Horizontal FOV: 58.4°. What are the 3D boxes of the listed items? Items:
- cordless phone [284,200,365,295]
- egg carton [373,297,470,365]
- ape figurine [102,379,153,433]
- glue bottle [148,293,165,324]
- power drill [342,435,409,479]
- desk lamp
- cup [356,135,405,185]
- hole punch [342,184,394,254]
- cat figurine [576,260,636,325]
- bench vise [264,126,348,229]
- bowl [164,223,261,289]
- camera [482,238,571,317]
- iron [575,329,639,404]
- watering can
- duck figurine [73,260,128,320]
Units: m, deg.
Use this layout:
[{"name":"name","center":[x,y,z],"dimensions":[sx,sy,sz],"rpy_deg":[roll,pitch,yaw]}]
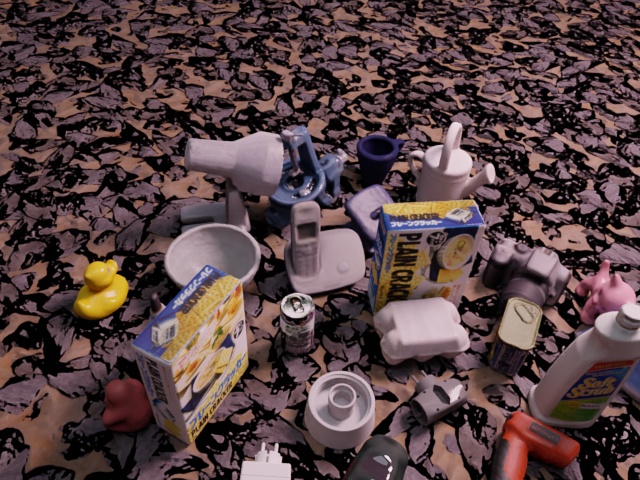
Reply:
[{"name":"cordless phone","center":[0.009,0.004,1.010],"dimensions":[0.148,0.185,0.094],"rpy_deg":[-13,47,-16]},{"name":"egg carton","center":[0.167,0.152,0.954],"dimensions":[0.150,0.069,0.107],"rpy_deg":[-5,46,-9]},{"name":"ape figurine","center":[-0.282,0.232,0.826],"dimensions":[0.076,0.092,0.078],"rpy_deg":[30,51,24]},{"name":"glue bottle","center":[-0.237,0.138,0.866],"dimensions":[0.037,0.173,0.078],"rpy_deg":[17,46,13]},{"name":"power drill","center":[0.032,0.347,0.650],"dimensions":[0.075,0.208,0.230],"rpy_deg":[21,47,17]},{"name":"desk lamp","center":[-0.171,-0.104,1.085],"dimensions":[0.203,0.214,0.117],"rpy_deg":[-7,46,-11]},{"name":"cup","center":[0.132,-0.174,1.261],"dimensions":[0.118,0.095,0.091],"rpy_deg":[-23,50,-24]},{"name":"hole punch","center":[0.110,-0.044,1.132],"dimensions":[0.109,0.091,0.100],"rpy_deg":[-32,55,-31]},{"name":"cat figurine","center":[0.506,0.093,1.004],"dimensions":[0.067,0.118,0.128],"rpy_deg":[8,45,4]},{"name":"bench vise","center":[-0.032,-0.150,1.137],"dimensions":[0.121,0.220,0.208],"rpy_deg":[21,47,17]},{"name":"bowl","center":[-0.188,0.051,1.027],"dimensions":[0.167,0.075,0.167],"rpy_deg":[2,45,-2]},{"name":"camera","center":[0.360,0.073,1.025],"dimensions":[0.142,0.101,0.137],"rpy_deg":[28,50,22]},{"name":"iron","center":[0.545,0.184,0.898],"dimensions":[0.257,0.141,0.119],"rpy_deg":[32,51,25]},{"name":"watering can","center":[0.268,-0.151,1.178],"dimensions":[0.173,0.194,0.101],"rpy_deg":[6,45,2]},{"name":"duck figurine","center":[-0.380,0.078,0.978],"dimensions":[0.077,0.086,0.105],"rpy_deg":[22,48,18]}]
